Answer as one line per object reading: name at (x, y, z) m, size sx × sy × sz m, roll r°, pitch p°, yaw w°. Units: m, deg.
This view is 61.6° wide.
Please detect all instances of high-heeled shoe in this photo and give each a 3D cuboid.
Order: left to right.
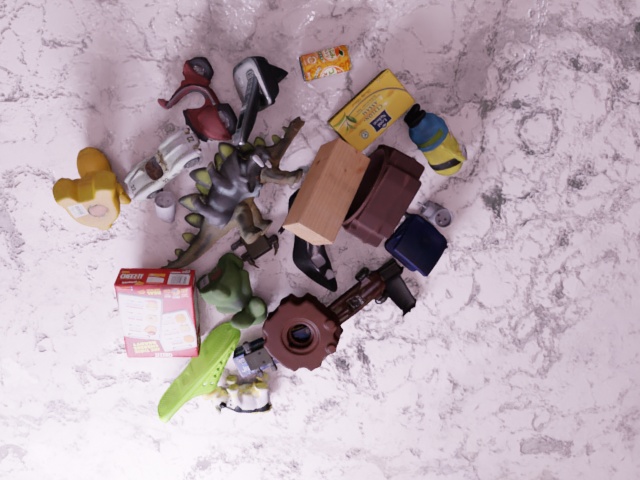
high-heeled shoe at (-0.003, -0.004, 1.242) m, size 0.145 × 0.086 × 0.248 m, roll -52°, pitch 123°, yaw -23°

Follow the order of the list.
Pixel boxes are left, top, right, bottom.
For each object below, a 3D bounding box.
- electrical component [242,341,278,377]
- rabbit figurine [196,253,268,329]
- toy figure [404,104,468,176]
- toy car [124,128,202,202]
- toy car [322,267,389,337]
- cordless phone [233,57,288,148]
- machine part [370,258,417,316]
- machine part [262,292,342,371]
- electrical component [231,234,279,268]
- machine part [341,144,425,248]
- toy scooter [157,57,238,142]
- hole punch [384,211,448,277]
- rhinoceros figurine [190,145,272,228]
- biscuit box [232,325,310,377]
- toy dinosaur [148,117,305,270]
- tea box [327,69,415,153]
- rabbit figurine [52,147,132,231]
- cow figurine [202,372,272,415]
electrical component at (-0.140, 0.269, 1.238) m, size 0.063 × 0.021 × 0.094 m, roll -25°, pitch 100°, yaw 1°
rabbit figurine at (-0.174, 0.131, 1.215) m, size 0.121 × 0.159 × 0.170 m, roll -47°, pitch 118°, yaw -3°
toy figure at (0.251, -0.216, 1.181) m, size 0.180 × 0.082 × 0.089 m, roll 35°, pitch 138°, yaw -29°
toy car at (-0.332, -0.157, 1.140) m, size 0.202 × 0.056 × 0.073 m, roll -35°, pitch 77°, yaw 20°
toy car at (0.067, 0.150, 1.243) m, size 0.202 × 0.053 × 0.089 m, roll -38°, pitch 103°, yaw -1°
cordless phone at (-0.147, -0.270, 1.100) m, size 0.088 × 0.147 × 0.184 m, roll 19°, pitch 85°, yaw -26°
machine part at (0.184, 0.114, 1.287) m, size 0.084 × 0.039 × 0.138 m, roll -33°, pitch 102°, yaw -2°
machine part at (-0.043, 0.209, 1.206) m, size 0.179 × 0.056 × 0.179 m, roll 1°, pitch 103°, yaw 6°
electrical component at (-0.144, 0.015, 1.234) m, size 0.102 × 0.045 × 0.078 m, roll -39°, pitch 75°, yaw 2°
machine part at (0.122, -0.098, 1.146) m, size 0.087 × 0.201 × 0.201 m, roll 30°, pitch 99°, yaw -14°
toy scooter at (-0.262, -0.280, 1.137) m, size 0.135 × 0.075 × 0.183 m, roll -26°, pitch 102°, yaw 3°
hole punch at (0.227, 0.012, 1.242) m, size 0.142 × 0.092 × 0.116 m, roll 39°, pitch 93°, yaw -9°
rhinoceros figurine at (-0.174, -0.113, 1.077) m, size 0.112 × 0.073 × 0.190 m, roll 38°, pitch 98°, yaw 9°
biscuit box at (-0.106, 0.257, 1.282) m, size 0.203 × 0.063 × 0.059 m, roll -23°, pitch 103°, yaw 0°
toy dinosaur at (-0.192, -0.084, 1.169) m, size 0.198 × 0.105 × 0.471 m, roll 36°, pitch 93°, yaw 4°
tea box at (0.110, -0.279, 1.172) m, size 0.169 × 0.068 × 0.098 m, roll -44°, pitch 103°, yaw 5°
rabbit figurine at (-0.463, -0.116, 1.128) m, size 0.122 × 0.173 × 0.162 m, roll -23°, pitch 149°, yaw 1°
cow figurine at (-0.202, 0.382, 1.303) m, size 0.167 × 0.068 × 0.098 m, roll -5°, pitch 110°, yaw -3°
